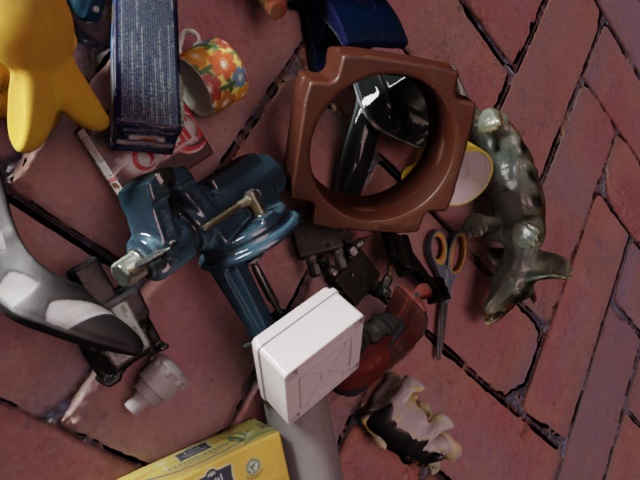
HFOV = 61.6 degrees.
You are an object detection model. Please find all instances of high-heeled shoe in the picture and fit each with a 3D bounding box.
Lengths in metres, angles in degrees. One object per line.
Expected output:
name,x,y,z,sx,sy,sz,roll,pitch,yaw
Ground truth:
high-heeled shoe,-0.245,-0.005,0.467,0.249,0.086,0.145,28,67,-13

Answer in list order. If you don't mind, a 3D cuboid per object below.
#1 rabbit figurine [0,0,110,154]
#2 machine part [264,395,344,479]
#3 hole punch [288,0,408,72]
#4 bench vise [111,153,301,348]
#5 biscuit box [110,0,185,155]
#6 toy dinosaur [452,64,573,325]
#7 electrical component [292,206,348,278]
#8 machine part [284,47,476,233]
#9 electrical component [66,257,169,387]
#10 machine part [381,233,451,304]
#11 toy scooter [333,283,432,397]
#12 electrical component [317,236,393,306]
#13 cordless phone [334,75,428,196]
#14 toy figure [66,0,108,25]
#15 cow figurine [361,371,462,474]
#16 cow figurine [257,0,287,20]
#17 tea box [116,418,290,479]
rabbit figurine,-0.251,-0.154,0.439,0.122,0.173,0.162,-28,99,-36
machine part,-0.015,0.261,0.638,0.079,0.079,0.243,-15,97,-34
hole punch,0.042,-0.281,0.700,0.142,0.092,0.115,-14,92,-31
bench vise,-0.091,0.024,0.557,0.240,0.129,0.224,64,35,-18
biscuit box,-0.173,-0.187,0.528,0.063,0.059,0.202,2,71,-25
toy dinosaur,0.297,-0.075,0.852,0.192,0.131,0.404,14,68,-51
electrical component,-0.001,-0.002,0.673,0.063,0.021,0.094,-15,76,-9
machine part,0.064,-0.116,0.633,0.201,0.087,0.200,2,115,-15
electrical component,-0.211,0.076,0.529,0.075,0.048,0.119,-37,107,-31
machine part,0.132,0.038,0.755,0.039,0.084,0.138,-37,122,15
toy scooter,0.083,0.117,0.683,0.184,0.135,0.075,-23,59,-36
electrical component,0.051,0.042,0.713,0.078,0.045,0.102,-44,111,-30
cordless phone,0.088,-0.134,0.736,0.146,0.089,0.184,7,103,-53
toy figure,-0.242,-0.282,0.508,0.064,0.058,0.154,-25,89,-33
cow figurine,0.130,0.268,0.743,0.098,0.068,0.167,-45,109,-22
cow figurine,-0.019,-0.363,0.653,0.195,0.085,0.127,-36,66,-15
tea box,-0.119,0.272,0.569,0.169,0.068,0.098,-17,97,-31
